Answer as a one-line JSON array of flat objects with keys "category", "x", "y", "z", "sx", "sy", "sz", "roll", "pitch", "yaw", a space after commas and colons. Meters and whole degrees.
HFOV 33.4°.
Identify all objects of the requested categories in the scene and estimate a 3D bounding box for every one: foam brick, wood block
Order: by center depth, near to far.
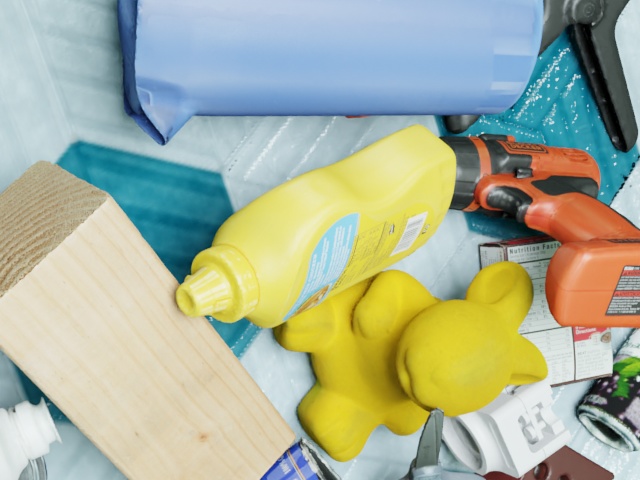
[{"category": "wood block", "x": -0.112, "y": 0.066, "z": 0.602, "sx": 0.090, "sy": 0.091, "sz": 0.206, "roll": -45, "pitch": 127, "yaw": -16}, {"category": "foam brick", "x": 0.164, "y": 0.174, "z": 0.783, "sx": 0.078, "sy": 0.051, "sz": 0.053, "roll": 31, "pitch": 80, "yaw": -22}]

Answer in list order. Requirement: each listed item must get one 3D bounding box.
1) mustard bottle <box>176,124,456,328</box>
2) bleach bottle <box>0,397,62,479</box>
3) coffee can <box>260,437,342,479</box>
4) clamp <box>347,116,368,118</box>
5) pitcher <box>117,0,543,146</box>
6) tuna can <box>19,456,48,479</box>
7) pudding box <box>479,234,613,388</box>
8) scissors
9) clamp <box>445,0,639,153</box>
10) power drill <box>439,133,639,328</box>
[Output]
[{"category": "mustard bottle", "x": -0.004, "y": 0.000, "z": 0.606, "sx": 0.058, "sy": 0.096, "sz": 0.191, "roll": 44, "pitch": 45, "yaw": 20}, {"category": "bleach bottle", "x": -0.257, "y": 0.148, "z": 0.554, "sx": 0.250, "sy": 0.103, "sz": 0.068, "roll": -24, "pitch": 83, "yaw": -15}, {"category": "coffee can", "x": -0.036, "y": 0.203, "z": 0.650, "sx": 0.140, "sy": 0.103, "sz": 0.102, "roll": -37, "pitch": 106, "yaw": -2}, {"category": "clamp", "x": 0.037, "y": -0.171, "z": 0.720, "sx": 0.120, "sy": 0.039, "sz": 0.171, "roll": -9, "pitch": 101, "yaw": -11}, {"category": "pitcher", "x": 0.002, "y": -0.144, "z": 0.637, "sx": 0.242, "sy": 0.145, "sz": 0.149, "roll": 1, "pitch": 123, "yaw": -14}, {"category": "tuna can", "x": -0.205, "y": 0.142, "z": 0.629, "sx": 0.086, "sy": 0.034, "sz": 0.086, "roll": -1, "pitch": 92, "yaw": -24}, {"category": "pudding box", "x": 0.168, "y": 0.052, "z": 0.788, "sx": 0.089, "sy": 0.039, "sz": 0.113, "roll": -7, "pitch": 92, "yaw": -22}, {"category": "scissors", "x": 0.083, "y": 0.147, "z": 0.678, "sx": 0.096, "sy": 0.202, "sz": 0.016, "roll": -1, "pitch": 58, "yaw": -16}, {"category": "clamp", "x": 0.190, "y": -0.161, "z": 0.769, "sx": 0.164, "sy": 0.036, "sz": 0.210, "roll": 10, "pitch": 105, "yaw": -27}, {"category": "power drill", "x": 0.138, "y": -0.015, "z": 0.692, "sx": 0.184, "sy": 0.188, "sz": 0.057, "roll": 0, "pitch": 120, "yaw": -24}]
